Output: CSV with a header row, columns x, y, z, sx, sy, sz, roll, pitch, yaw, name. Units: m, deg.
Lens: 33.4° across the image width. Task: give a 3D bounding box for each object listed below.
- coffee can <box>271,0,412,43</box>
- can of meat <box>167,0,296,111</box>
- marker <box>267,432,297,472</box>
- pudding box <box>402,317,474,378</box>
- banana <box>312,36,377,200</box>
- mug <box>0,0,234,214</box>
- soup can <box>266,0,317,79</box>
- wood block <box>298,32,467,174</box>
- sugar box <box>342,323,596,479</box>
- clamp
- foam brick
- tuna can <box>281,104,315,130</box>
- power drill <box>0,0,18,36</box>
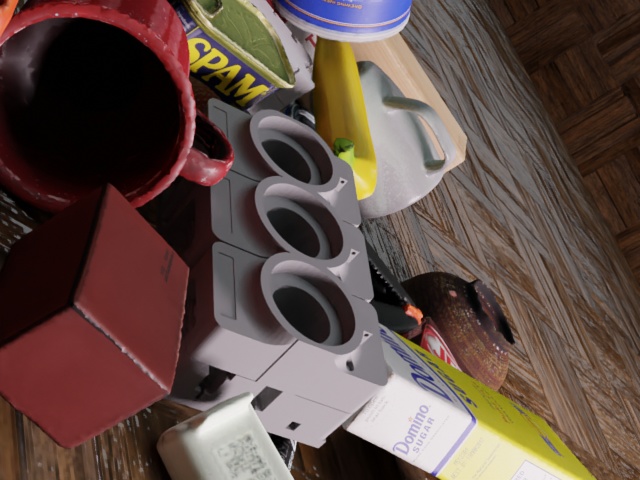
x,y,z,sx,sy,sz,roll,pitch,yaw,name
0.026,-0.220,0.719,0.102,0.140,0.103,7,43,-7,coffee can
-0.076,-0.096,0.566,0.102,0.084,0.057,29,34,-56,can of meat
-0.019,0.093,0.520,0.020,0.020,0.121,54,19,-14,marker
0.089,0.118,0.728,0.113,0.039,0.090,56,18,-8,pudding box
0.017,-0.080,0.715,0.198,0.037,0.070,-98,-169,-57,banana
-0.088,-0.063,0.464,0.117,0.093,0.081,28,23,-17,mug
-0.034,-0.166,0.816,0.102,0.069,0.068,54,19,-15,soup can
0.031,-0.139,0.905,0.206,0.091,0.090,55,18,-11,wood block
0.076,0.104,0.609,0.176,0.048,0.093,34,8,-28,sugar box
-0.004,0.001,0.674,0.209,0.036,0.164,35,32,-46,clamp
-0.087,0.027,0.398,0.053,0.051,0.078,50,21,-28,foam brick
-0.009,-0.052,0.754,0.086,0.034,0.086,49,21,-26,tuna can
-0.176,-0.125,0.318,0.187,0.057,0.184,26,41,-24,power drill
